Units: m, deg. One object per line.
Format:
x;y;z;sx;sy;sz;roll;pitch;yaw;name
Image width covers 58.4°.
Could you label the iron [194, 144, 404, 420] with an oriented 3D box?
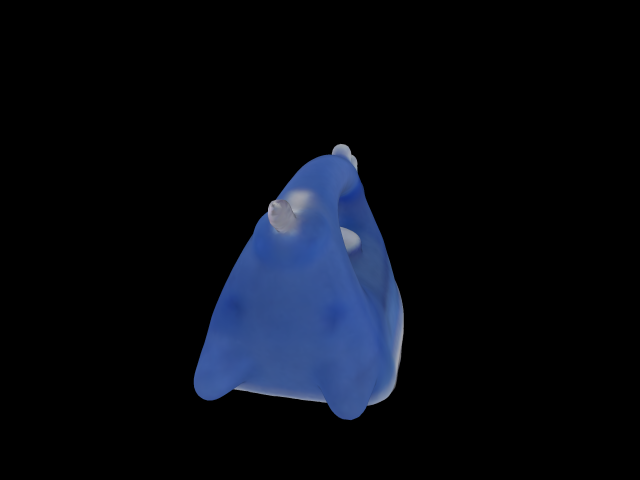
0.004;0.001;0.400;0.118;0.141;0.258;5;24;11;iron
